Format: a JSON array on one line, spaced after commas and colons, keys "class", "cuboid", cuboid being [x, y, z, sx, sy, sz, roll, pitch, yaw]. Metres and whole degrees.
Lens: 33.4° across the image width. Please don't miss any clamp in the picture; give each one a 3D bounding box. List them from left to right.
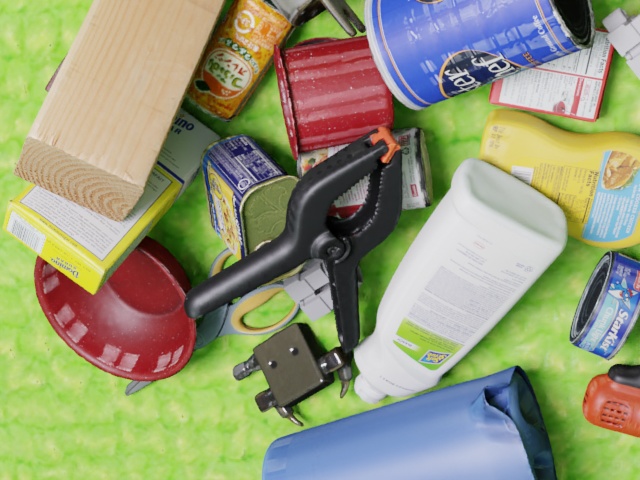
[{"class": "clamp", "cuboid": [-0.006, 0.001, 0.840, 0.164, 0.036, 0.210, 9, 123, -28]}]

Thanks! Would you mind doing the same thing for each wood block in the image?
[{"class": "wood block", "cuboid": [-0.146, -0.131, 0.816, 0.090, 0.090, 0.206, 26, 67, -14]}]

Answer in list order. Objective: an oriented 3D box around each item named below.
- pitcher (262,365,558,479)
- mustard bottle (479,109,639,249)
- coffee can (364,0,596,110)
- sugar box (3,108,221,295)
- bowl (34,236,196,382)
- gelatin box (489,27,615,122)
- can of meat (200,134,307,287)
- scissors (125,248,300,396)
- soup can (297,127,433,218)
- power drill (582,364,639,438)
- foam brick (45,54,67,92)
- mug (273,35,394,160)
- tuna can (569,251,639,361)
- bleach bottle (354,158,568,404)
[{"class": "pitcher", "cuboid": [0.082, 0.207, 0.930, 0.243, 0.144, 0.149, -17, 90, 18]}, {"class": "mustard bottle", "cuboid": [0.221, -0.043, 0.857, 0.192, 0.058, 0.096, 11, 118, 7]}, {"class": "coffee can", "cuboid": [0.118, -0.167, 0.792, 0.141, 0.102, 0.103, -17, 103, 31]}, {"class": "sugar box", "cuboid": [-0.166, -0.048, 0.873, 0.093, 0.176, 0.048, 37, 140, 0]}, {"class": "bowl", "cuboid": [-0.170, 0.046, 0.945, 0.162, 0.055, 0.162, 13, 126, 18]}, {"class": "gelatin box", "cuboid": [0.185, -0.138, 0.852, 0.089, 0.030, 0.073, 11, 107, 8]}, {"class": "can of meat", "cuboid": [-0.055, -0.027, 0.884, 0.057, 0.084, 0.102, -22, 132, -21]}, {"class": "scissors", "cuboid": [-0.113, 0.070, 0.976, 0.202, 0.016, 0.096, -22, 99, 16]}, {"class": "soup can", "cuboid": [0.038, -0.054, 0.884, 0.102, 0.068, 0.068, -7, 105, 12]}, {"class": "power drill", "cuboid": [0.327, 0.094, 0.879, 0.184, 0.057, 0.188, 13, 108, 6]}, {"class": "foam brick", "cuboid": [-0.186, -0.145, 0.907, 0.051, 0.053, 0.078, 38, 110, -2]}, {"class": "mug", "cuboid": [0.009, -0.124, 0.852, 0.081, 0.117, 0.093, -11, 134, -4]}, {"class": "tuna can", "cuboid": [0.235, 0.052, 0.869, 0.034, 0.086, 0.086, 23, 109, 5]}, {"class": "bleach bottle", "cuboid": [0.093, 0.052, 0.881, 0.102, 0.068, 0.251, 28, 129, -9]}]
